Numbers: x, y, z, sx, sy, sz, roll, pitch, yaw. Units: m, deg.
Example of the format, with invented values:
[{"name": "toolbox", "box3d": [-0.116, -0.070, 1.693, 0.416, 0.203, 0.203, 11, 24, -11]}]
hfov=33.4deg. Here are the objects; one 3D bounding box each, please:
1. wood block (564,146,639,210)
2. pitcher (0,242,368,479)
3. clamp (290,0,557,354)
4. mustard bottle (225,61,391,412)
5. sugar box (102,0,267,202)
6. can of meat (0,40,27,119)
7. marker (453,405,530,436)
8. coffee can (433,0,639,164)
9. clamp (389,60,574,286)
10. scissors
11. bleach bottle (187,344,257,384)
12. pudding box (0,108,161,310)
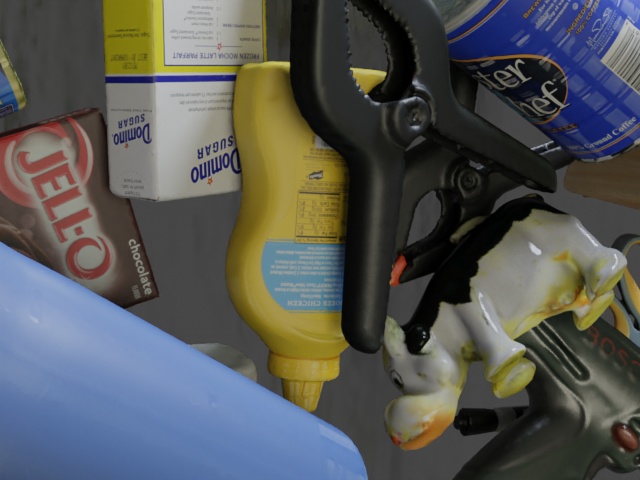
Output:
[{"name": "wood block", "box3d": [0.252, -0.054, 0.647, 0.090, 0.206, 0.090, 12, 94, -24]}, {"name": "pitcher", "box3d": [-0.095, 0.108, 0.491, 0.242, 0.145, 0.149, 31, 86, -32]}, {"name": "clamp", "box3d": [0.034, -0.055, 0.551, 0.164, 0.036, 0.210, -46, 121, -21]}, {"name": "mustard bottle", "box3d": [-0.004, 0.001, 0.593, 0.096, 0.058, 0.192, 1, 96, -30]}, {"name": "sugar box", "box3d": [-0.072, -0.113, 0.579, 0.093, 0.048, 0.176, -11, 106, -51]}, {"name": "can of meat", "box3d": [-0.208, -0.095, 0.539, 0.083, 0.058, 0.102, -28, 108, -18]}, {"name": "marker", "box3d": [0.146, 0.122, 0.733, 0.121, 0.020, 0.020, 0, 98, -21]}, {"name": "coffee can", "box3d": [0.133, -0.124, 0.618, 0.140, 0.103, 0.103, 33, 85, -25]}, {"name": "clamp", "box3d": [0.082, -0.049, 0.672, 0.171, 0.039, 0.120, -45, 104, -17]}, {"name": "scissors", "box3d": [0.235, 0.094, 0.766, 0.096, 0.016, 0.202, -25, 106, -15]}, {"name": "bleach bottle", "box3d": [-0.092, 0.191, 0.626, 0.102, 0.068, 0.251, -2, 101, -22]}, {"name": "pudding box", "box3d": [-0.148, -0.007, 0.584, 0.090, 0.039, 0.113, -20, 105, -18]}]
